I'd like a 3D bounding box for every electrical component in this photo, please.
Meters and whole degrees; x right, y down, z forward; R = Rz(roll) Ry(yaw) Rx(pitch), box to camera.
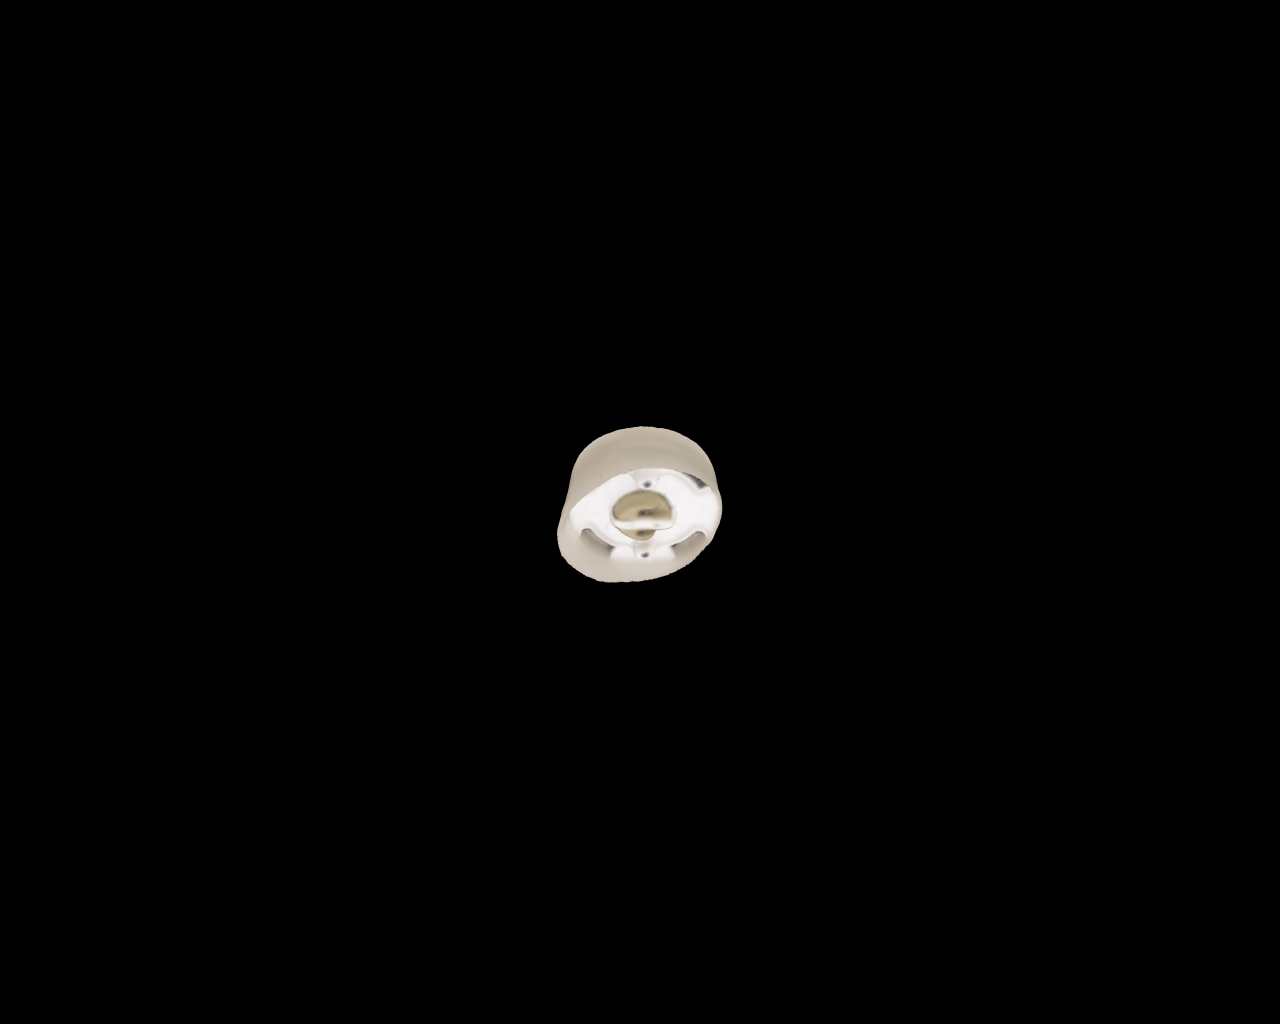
[{"bbox_3d":[0.001,-0.003,0.650,0.099,0.099,0.064,0,45,0],"label":"electrical component"}]
